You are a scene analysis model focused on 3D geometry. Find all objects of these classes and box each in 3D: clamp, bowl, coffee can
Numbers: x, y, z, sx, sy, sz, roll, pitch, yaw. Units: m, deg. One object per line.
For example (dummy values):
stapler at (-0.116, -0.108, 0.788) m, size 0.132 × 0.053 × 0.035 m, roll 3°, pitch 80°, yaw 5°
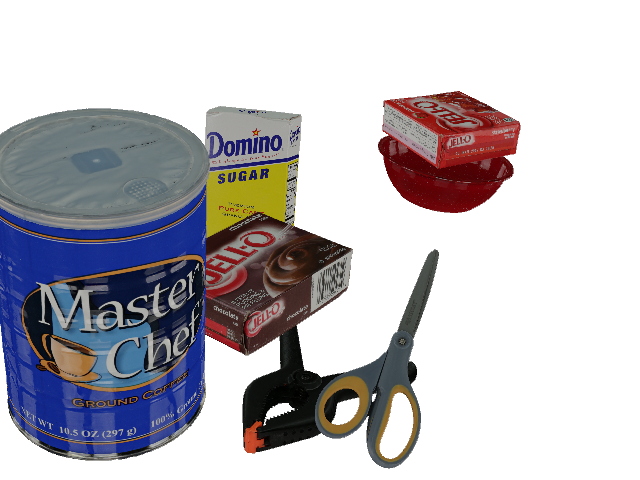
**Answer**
clamp at (-0.005, 0.153, 1.083) m, size 0.165 × 0.036 × 0.209 m, roll 14°, pitch 30°, yaw 20°
bowl at (0.142, -0.076, 1.257) m, size 0.162 × 0.055 × 0.162 m, roll 8°, pitch 24°, yaw -4°
coffee can at (-0.106, 0.021, 0.521) m, size 0.103 × 0.140 × 0.103 m, roll 3°, pitch 33°, yaw -2°

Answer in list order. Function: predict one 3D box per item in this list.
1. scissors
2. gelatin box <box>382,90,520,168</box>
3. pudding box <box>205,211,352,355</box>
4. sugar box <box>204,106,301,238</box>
scissors at (0.049, 0.092, 0.901) m, size 0.096 × 0.201 × 0.016 m, roll 5°, pitch -29°, yaw 1°
gelatin box at (0.101, -0.090, 0.840) m, size 0.073 × 0.030 × 0.089 m, roll -11°, pitch 28°, yaw -24°
pudding box at (-0.047, 0.026, 0.729) m, size 0.090 × 0.039 × 0.113 m, roll 23°, pitch 33°, yaw 33°
sugar box at (-0.073, -0.045, 1.095) m, size 0.093 × 0.176 × 0.048 m, roll 7°, pitch 16°, yaw 16°
